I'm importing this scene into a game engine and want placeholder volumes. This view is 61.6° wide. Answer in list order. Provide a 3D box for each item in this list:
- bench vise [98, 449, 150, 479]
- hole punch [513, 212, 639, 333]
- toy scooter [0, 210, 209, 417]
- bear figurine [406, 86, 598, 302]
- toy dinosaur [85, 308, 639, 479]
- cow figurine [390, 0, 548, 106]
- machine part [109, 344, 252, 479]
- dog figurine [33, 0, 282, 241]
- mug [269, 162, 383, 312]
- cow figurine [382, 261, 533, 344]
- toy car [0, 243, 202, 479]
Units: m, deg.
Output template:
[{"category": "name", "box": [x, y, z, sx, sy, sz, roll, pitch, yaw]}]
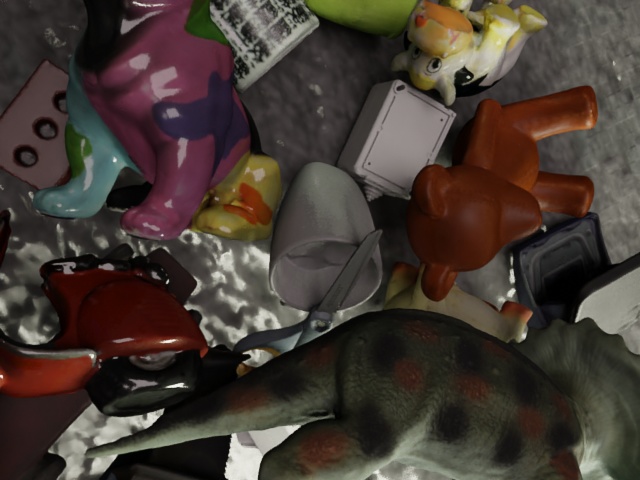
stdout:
[{"category": "bench vise", "box": [-0.112, 0.280, 0.384, 0.223, 0.129, 0.240, 11, 81, -22]}, {"category": "hole punch", "box": [0.255, 0.045, 0.529, 0.142, 0.092, 0.115, -25, 132, -19]}, {"category": "toy scooter", "box": [-0.161, 0.042, 0.326, 0.184, 0.075, 0.135, 3, 56, -36]}, {"category": "bear figurine", "box": [0.145, -0.040, 0.419, 0.196, 0.132, 0.120, -50, 135, -55]}, {"category": "toy dinosaur", "box": [0.077, 0.116, 0.364, 0.405, 0.131, 0.192, 22, 68, -12]}, {"category": "cow figurine", "box": [0.109, -0.151, 0.435, 0.068, 0.098, 0.167, 44, 43, 18]}, {"category": "machine part", "box": [-0.092, 0.136, 0.374, 0.084, 0.039, 0.139, 22, 52, -14]}, {"category": "dog figurine", "box": [-0.085, -0.110, 0.338, 0.191, 0.109, 0.219, 0, 105, -61]}, {"category": "mug", "box": [-0.001, -0.001, 0.424, 0.081, 0.109, 0.107, 15, 45, -15]}, {"category": "cow figurine", "box": [0.135, 0.110, 0.482, 0.195, 0.085, 0.127, 29, 78, -21]}, {"category": "toy car", "box": [-0.174, 0.090, 0.385, 0.089, 0.053, 0.202, 45, 71, -10]}]
